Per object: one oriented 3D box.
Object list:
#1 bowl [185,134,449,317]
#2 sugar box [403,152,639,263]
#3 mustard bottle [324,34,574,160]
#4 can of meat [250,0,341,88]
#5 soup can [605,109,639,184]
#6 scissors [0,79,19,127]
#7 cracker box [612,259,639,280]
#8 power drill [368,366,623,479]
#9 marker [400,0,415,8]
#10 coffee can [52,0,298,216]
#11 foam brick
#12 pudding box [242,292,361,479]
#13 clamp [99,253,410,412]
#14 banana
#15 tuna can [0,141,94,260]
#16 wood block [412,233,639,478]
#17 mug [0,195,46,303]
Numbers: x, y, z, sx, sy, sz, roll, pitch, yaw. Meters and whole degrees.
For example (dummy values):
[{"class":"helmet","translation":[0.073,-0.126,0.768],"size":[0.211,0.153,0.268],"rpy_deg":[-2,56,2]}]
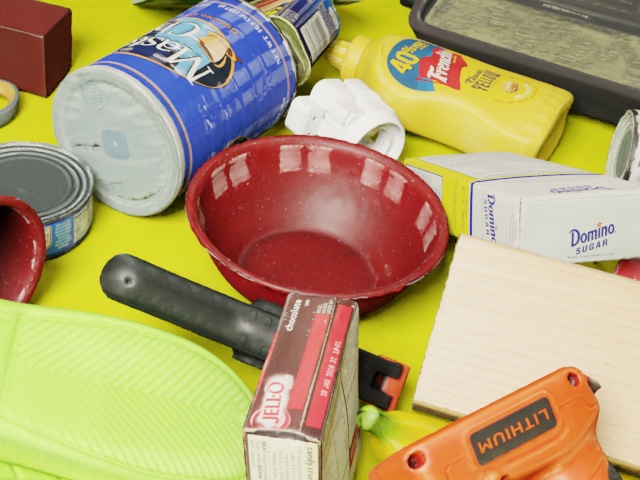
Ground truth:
[{"class":"bowl","translation":[-0.004,0.001,0.661],"size":[0.162,0.055,0.162],"rpy_deg":[6,39,-5]},{"class":"sugar box","translation":[0.126,-0.023,0.669],"size":[0.093,0.048,0.176],"rpy_deg":[-4,15,-15]},{"class":"mustard bottle","translation":[0.091,-0.114,0.821],"size":[0.192,0.058,0.096],"rpy_deg":[24,41,17]},{"class":"can of meat","translation":[-0.042,-0.150,0.814],"size":[0.102,0.057,0.083],"rpy_deg":[-12,26,29]},{"class":"soup can","translation":[0.267,-0.054,0.776],"size":[0.102,0.068,0.068],"rpy_deg":[11,39,1]},{"class":"scissors","translation":[-0.264,-0.064,0.717],"size":[0.096,0.016,0.201],"rpy_deg":[8,42,-7]},{"class":"cracker box","translation":[0.296,-0.009,0.669],"size":[0.164,0.072,0.213],"rpy_deg":[26,66,20]},{"class":"power drill","translation":[0.097,0.161,0.438],"size":[0.184,0.057,0.188],"rpy_deg":[-22,75,-27]},{"class":"marker","translation":[0.121,-0.201,0.967],"size":[0.121,0.020,0.020],"rpy_deg":[31,43,24]},{"class":"coffee can","translation":[-0.094,-0.093,0.719],"size":[0.103,0.103,0.140],"rpy_deg":[26,41,19]},{"class":"foam brick","translation":[-0.230,-0.149,0.799],"size":[0.078,0.053,0.051],"rpy_deg":[15,38,6]},{"class":"pudding box","translation":[-0.007,0.095,0.497],"size":[0.039,0.113,0.090],"rpy_deg":[6,38,11]},{"class":"clamp","translation":[-0.037,0.049,0.588],"size":[0.171,0.039,0.120],"rpy_deg":[25,1,-7]},{"class":"banana","translation":[0.106,0.123,0.532],"size":[0.197,0.037,0.069],"rpy_deg":[17,-3,-3]},{"class":"tuna can","translation":[-0.186,-0.025,0.670],"size":[0.086,0.034,0.086],"rpy_deg":[6,39,-5]},{"class":"wood block","translation":[0.159,0.073,0.554],"size":[0.206,0.090,0.091],"rpy_deg":[15,80,8]},{"class":"mug","translation":[-0.218,0.004,0.575],"size":[0.082,0.093,0.117],"rpy_deg":[25,9,26]}]
